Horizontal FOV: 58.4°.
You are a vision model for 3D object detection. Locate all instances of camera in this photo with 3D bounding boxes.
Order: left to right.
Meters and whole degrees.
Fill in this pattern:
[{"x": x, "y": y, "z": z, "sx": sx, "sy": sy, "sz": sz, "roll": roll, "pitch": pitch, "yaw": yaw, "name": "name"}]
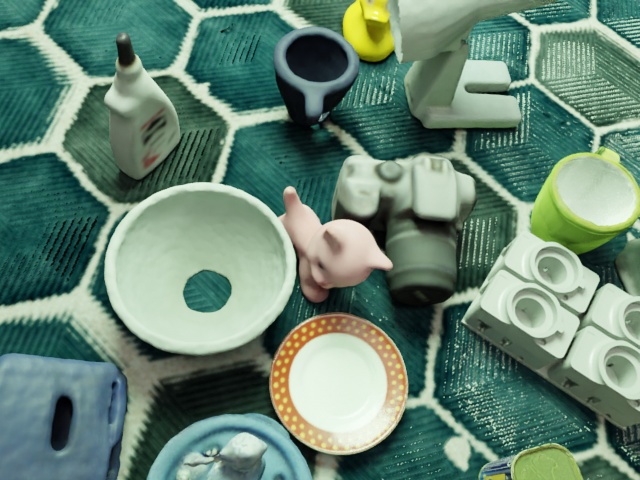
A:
[{"x": 0.086, "y": -0.012, "z": 0.571, "sx": 0.143, "sy": 0.101, "sz": 0.137, "roll": 6, "pitch": 64, "yaw": -5, "name": "camera"}]

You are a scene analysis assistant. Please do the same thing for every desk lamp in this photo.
[{"x": 0.151, "y": -0.226, "z": 0.620, "sx": 0.203, "sy": 0.213, "sz": 0.118, "roll": -2, "pitch": 65, "yaw": -9, "name": "desk lamp"}]

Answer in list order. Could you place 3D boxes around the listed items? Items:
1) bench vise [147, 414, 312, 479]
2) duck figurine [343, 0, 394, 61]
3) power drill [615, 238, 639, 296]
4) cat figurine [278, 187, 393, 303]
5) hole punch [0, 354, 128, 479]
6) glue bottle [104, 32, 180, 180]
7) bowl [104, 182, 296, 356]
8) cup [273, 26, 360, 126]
[{"x": -0.065, "y": 0.209, "z": 0.378, "sx": 0.121, "sy": 0.220, "sz": 0.207, "roll": 8, "pitch": 64, "yaw": -4, "name": "bench vise"}, {"x": 0.071, "y": -0.288, "z": 0.710, "sx": 0.077, "sy": 0.086, "sz": 0.104, "roll": 13, "pitch": 63, "yaw": -1, "name": "duck figurine"}, {"x": 0.384, "y": 0.015, "z": 0.540, "sx": 0.076, "sy": 0.208, "sz": 0.229, "roll": -9, "pitch": 66, "yaw": -12, "name": "power drill"}, {"x": 0.005, "y": 0.002, "z": 0.544, "sx": 0.067, "sy": 0.118, "sz": 0.127, "roll": -35, "pitch": 74, "yaw": -21, "name": "cat figurine"}, {"x": -0.210, "y": 0.147, "z": 0.459, "sx": 0.101, "sy": 0.091, "sz": 0.108, "roll": 0, "pitch": 64, "yaw": -8, "name": "hole punch"}, {"x": -0.176, "y": -0.132, "z": 0.552, "sx": 0.037, "sy": 0.173, "sz": 0.078, "roll": 30, "pitch": 64, "yaw": 7, "name": "glue bottle"}, {"x": -0.109, "y": 0.034, "z": 0.536, "sx": 0.167, "sy": 0.075, "sz": 0.167, "roll": 3, "pitch": 64, "yaw": -6, "name": "bowl"}, {"x": -0.008, "y": -0.160, "z": 0.633, "sx": 0.092, "sy": 0.095, "sz": 0.118, "roll": 4, "pitch": 64, "yaw": -6, "name": "cup"}]
